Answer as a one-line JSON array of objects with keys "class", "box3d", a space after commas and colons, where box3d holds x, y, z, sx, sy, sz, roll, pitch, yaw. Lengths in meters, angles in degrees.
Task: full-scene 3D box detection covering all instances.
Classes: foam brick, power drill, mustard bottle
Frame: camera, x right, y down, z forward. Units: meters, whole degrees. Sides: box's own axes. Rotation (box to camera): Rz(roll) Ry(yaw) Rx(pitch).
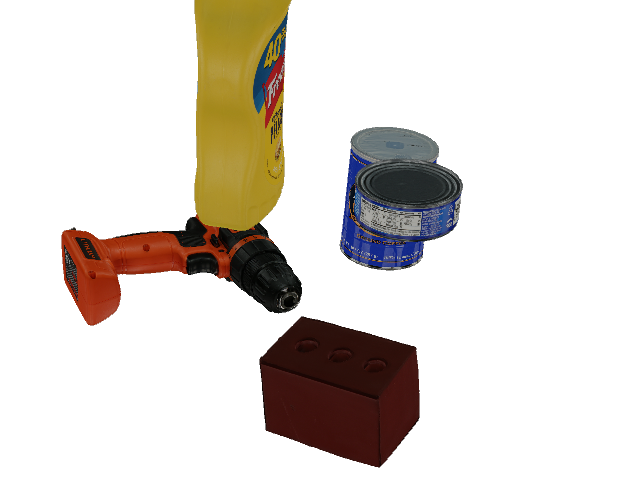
[{"class": "foam brick", "box3d": [0.012, 0.086, 0.612, 0.078, 0.051, 0.052, 13, 32, 26]}, {"class": "power drill", "box3d": [-0.127, 0.026, 0.960, 0.187, 0.057, 0.185, -8, 26, -25]}, {"class": "mustard bottle", "box3d": [-0.050, -0.108, 0.678, 0.058, 0.192, 0.096, 10, 38, 8]}]

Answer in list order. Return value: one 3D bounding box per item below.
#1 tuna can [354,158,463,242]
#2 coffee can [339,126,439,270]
[{"class": "tuna can", "box3d": [0.070, -0.033, 0.855, 0.086, 0.034, 0.086, 1, 29, -1]}, {"class": "coffee can", "box3d": [0.080, -0.050, 1.262, 0.103, 0.140, 0.103, 4, 29, -3]}]
